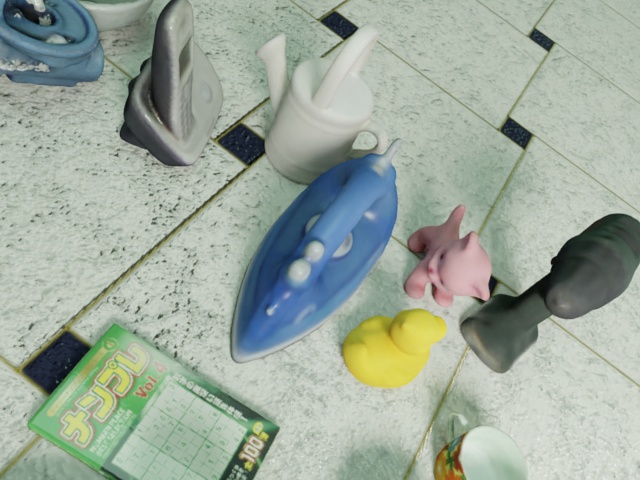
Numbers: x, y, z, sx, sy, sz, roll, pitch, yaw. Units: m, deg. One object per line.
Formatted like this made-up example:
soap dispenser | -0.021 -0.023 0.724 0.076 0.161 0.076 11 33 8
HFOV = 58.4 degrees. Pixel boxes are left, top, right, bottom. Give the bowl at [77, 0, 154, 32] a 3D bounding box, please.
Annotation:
bowl | -0.282 -0.307 0.693 0.168 0.074 0.167 12 53 -17

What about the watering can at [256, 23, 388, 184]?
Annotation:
watering can | 0.003 -0.162 0.648 0.173 0.194 0.101 19 52 -12

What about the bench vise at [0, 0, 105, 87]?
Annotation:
bench vise | -0.296 -0.215 0.529 0.121 0.219 0.208 43 51 8

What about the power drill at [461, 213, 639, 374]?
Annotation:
power drill | 0.244 0.058 0.598 0.230 0.208 0.075 -30 73 -37

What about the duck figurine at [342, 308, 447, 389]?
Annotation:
duck figurine | 0.079 0.100 0.572 0.105 0.086 0.077 -6 60 -28

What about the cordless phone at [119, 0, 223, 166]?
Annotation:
cordless phone | -0.142 -0.183 0.601 0.094 0.185 0.147 19 52 -11

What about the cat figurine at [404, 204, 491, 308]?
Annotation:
cat figurine | 0.150 0.018 0.641 0.067 0.117 0.128 18 52 -12

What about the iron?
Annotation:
iron | 0.005 0.002 0.570 0.118 0.141 0.259 35 50 2
